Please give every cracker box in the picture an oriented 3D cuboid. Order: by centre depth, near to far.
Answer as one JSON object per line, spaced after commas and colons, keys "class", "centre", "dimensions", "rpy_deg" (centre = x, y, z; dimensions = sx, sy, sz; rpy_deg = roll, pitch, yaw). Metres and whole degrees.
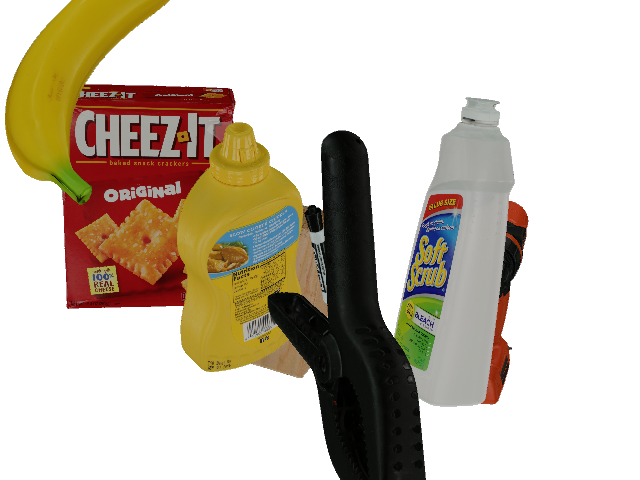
{"class": "cracker box", "centre": [-0.169, -0.041, 1.051], "dimensions": [0.164, 0.214, 0.072], "rpy_deg": [0, 21, -10]}

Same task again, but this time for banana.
{"class": "banana", "centre": [-0.138, -0.103, 0.629], "dimensions": [0.069, 0.197, 0.037], "rpy_deg": [19, -34, -5]}

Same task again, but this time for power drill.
{"class": "power drill", "centre": [0.173, 0.070, 1.093], "dimensions": [0.057, 0.188, 0.184], "rpy_deg": [12, 27, 14]}

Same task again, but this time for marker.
{"class": "marker", "centre": [0.001, 0.015, 1.192], "dimensions": [0.020, 0.121, 0.020], "rpy_deg": [-10, 28, 5]}

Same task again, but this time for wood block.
{"class": "wood block", "centre": [-0.037, 0.064, 1.425], "dimensions": [0.090, 0.206, 0.090], "rpy_deg": [15, 21, 13]}

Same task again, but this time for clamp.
{"class": "clamp", "centre": [0.018, 0.056, 0.579], "dimensions": [0.036, 0.210, 0.165], "rpy_deg": [-3, -44, -19]}

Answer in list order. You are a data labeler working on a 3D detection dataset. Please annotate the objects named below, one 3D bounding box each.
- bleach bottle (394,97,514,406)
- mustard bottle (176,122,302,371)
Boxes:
{"class": "bleach bottle", "centre": [0.113, 0.006, 0.895], "dimensions": [0.068, 0.251, 0.103], "rpy_deg": [1, 14, -23]}
{"class": "mustard bottle", "centre": [-0.057, 0.001, 0.766], "dimensions": [0.096, 0.192, 0.058], "rpy_deg": [-24, 45, -29]}
